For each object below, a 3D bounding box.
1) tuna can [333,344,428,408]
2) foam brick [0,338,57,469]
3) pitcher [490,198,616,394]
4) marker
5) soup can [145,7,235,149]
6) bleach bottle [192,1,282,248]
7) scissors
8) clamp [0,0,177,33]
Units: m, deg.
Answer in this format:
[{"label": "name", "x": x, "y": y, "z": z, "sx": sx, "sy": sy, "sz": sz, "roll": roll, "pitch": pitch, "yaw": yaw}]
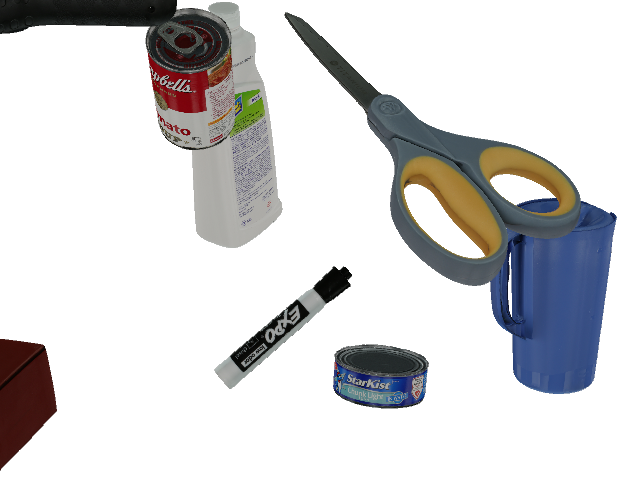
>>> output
[{"label": "tuna can", "x": 0.054, "y": 0.123, "z": 0.970, "sx": 0.086, "sy": 0.034, "sz": 0.086, "roll": 4, "pitch": 11, "yaw": -1}, {"label": "foam brick", "x": -0.213, "y": 0.104, "z": 0.676, "sx": 0.053, "sy": 0.051, "sz": 0.078, "roll": 6, "pitch": 29, "yaw": 22}, {"label": "pitcher", "x": 0.302, "y": 0.075, "z": 1.395, "sx": 0.149, "sy": 0.243, "sz": 0.144, "roll": 4, "pitch": 20, "yaw": 15}, {"label": "marker", "x": -0.025, "y": 0.061, "z": 0.773, "sx": 0.121, "sy": 0.020, "sz": 0.020, "roll": -40, "pitch": 5, "yaw": -5}, {"label": "soup can", "x": -0.105, "y": -0.131, "z": 0.881, "sx": 0.068, "sy": 0.068, "sz": 0.102, "roll": 0, "pitch": -33, "yaw": -2}, {"label": "bleach bottle", "x": -0.087, "y": -0.120, "z": 1.076, "sx": 0.068, "sy": 0.251, "sz": 0.102, "roll": 20, "pitch": 40, "yaw": 25}, {"label": "scissors", "x": 0.053, "y": -0.056, "z": 0.515, "sx": 0.096, "sy": 0.016, "sz": 0.202, "roll": -7, "pitch": 46, "yaw": -16}, {"label": "clamp", "x": -0.173, "y": -0.141, "z": 0.604, "sx": 0.171, "sy": 0.039, "sz": 0.120, "roll": -6, "pitch": 23, "yaw": -14}]
